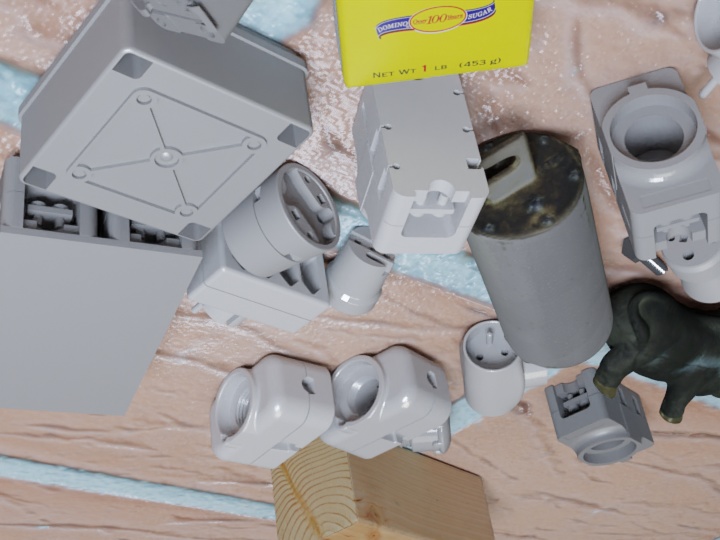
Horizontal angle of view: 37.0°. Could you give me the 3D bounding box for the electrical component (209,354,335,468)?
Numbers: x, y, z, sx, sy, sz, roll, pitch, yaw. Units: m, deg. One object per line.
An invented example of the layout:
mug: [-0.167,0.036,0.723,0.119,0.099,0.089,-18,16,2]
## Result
electrical component: [-0.071,0.107,0.814,0.059,0.053,0.095,18,138,-34]

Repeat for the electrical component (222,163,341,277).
electrical component: [-0.047,-0.027,0.623,0.047,0.055,0.055,-27,143,30]

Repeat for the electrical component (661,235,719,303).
electrical component: [0.232,-0.009,0.727,0.045,0.045,0.055,-24,143,21]

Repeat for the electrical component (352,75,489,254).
electrical component: [0.029,-0.056,0.566,0.050,0.089,0.055,0,145,-14]

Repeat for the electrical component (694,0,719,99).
electrical component: [0.210,-0.116,0.564,0.077,0.043,0.079,6,144,-21]

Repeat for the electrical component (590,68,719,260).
electrical component: [0.163,-0.061,0.592,0.050,0.089,0.055,-16,146,9]

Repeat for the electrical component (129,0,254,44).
electrical component: [-0.063,-0.131,0.444,0.081,0.063,0.042,21,162,34]

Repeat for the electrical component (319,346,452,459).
electrical component: [0.014,0.101,0.825,0.095,0.053,0.059,-30,141,27]

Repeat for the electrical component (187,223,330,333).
electrical component: [-0.076,0.011,0.676,0.083,0.047,0.076,21,136,-37]

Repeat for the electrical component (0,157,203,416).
electrical component: [-0.173,0.015,0.646,0.105,0.060,0.186,7,143,-23]

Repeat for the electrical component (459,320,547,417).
electrical component: [0.118,0.072,0.818,0.079,0.044,0.077,-10,147,0]

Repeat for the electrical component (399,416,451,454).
electrical component: [0.043,0.128,0.883,0.062,0.048,0.048,-4,146,5]

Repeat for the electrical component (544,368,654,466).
electrical component: [0.205,0.129,0.913,0.050,0.055,0.089,-31,141,28]

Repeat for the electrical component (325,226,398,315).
electrical component: [0.000,0.000,0.687,0.040,0.040,0.046,7,137,-23]

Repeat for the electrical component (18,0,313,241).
electrical component: [-0.097,-0.076,0.535,0.109,0.056,0.109,20,136,-36]
